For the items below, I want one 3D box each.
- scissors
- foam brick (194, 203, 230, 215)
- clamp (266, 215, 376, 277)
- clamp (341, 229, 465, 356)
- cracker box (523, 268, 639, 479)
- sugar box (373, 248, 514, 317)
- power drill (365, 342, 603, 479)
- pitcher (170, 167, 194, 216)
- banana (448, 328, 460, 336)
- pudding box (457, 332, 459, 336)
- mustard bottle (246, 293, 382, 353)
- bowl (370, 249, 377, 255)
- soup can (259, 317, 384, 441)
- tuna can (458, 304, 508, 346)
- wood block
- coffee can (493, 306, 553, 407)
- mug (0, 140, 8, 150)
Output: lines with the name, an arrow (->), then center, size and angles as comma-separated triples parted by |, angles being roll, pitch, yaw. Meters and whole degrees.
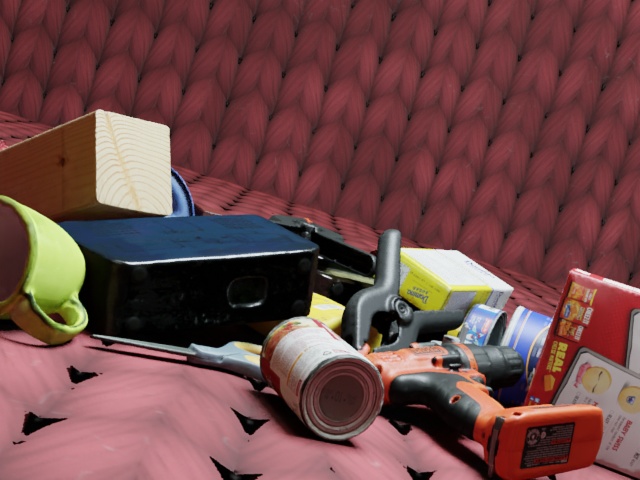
scissors -> -0.098, 0.093, 0.900 | 0.201, 0.016, 0.096 | 16, 4, -17
foam brick -> -0.143, -0.001, 1.369 | 0.053, 0.078, 0.051 | 15, 5, -24
clamp -> -0.008, 0.001, 1.216 | 0.164, 0.036, 0.210 | 19, 5, 5
clamp -> 0.064, 0.061, 1.011 | 0.120, 0.039, 0.171 | 52, 39, 7
cracker box -> 0.309, 0.136, 0.984 | 0.214, 0.164, 0.072 | 19, 8, 16
sugar box -> 0.144, 0.049, 1.221 | 0.093, 0.048, 0.175 | 36, 14, 29
power drill -> 0.147, 0.137, 0.906 | 0.184, 0.057, 0.188 | -3, 14, -32
pitcher -> -0.204, -0.025, 1.255 | 0.145, 0.149, 0.243 | 2, 4, -5
banana -> 0.144, 0.111, 1.401 | 0.198, 0.037, 0.069 | 21, -14, 15
pudding box -> 0.228, 0.146, 1.280 | 0.113, 0.039, 0.090 | 12, 8, -31
mustard bottle -> -0.032, 0.073, 1.076 | 0.096, 0.058, 0.192 | 1, 15, -40
bowl -> 0.132, 0.072, 1.473 | 0.162, 0.055, 0.162 | 22, -15, 6
soup can -> 0.000, 0.105, 0.819 | 0.068, 0.068, 0.102 | 15, 6, -22
tuna can -> 0.177, 0.115, 1.182 | 0.034, 0.086, 0.086 | 18, 5, 21
wood block -> -0.248, -0.053, 1.055 | 0.207, 0.091, 0.090 | -13, -15, 40
coffee can -> 0.254, 0.139, 1.094 | 0.140, 0.103, 0.102 | 19, 6, 17
mug -> -0.351, -0.052, 1.239 | 0.081, 0.093, 0.117 | 22, 36, -7
